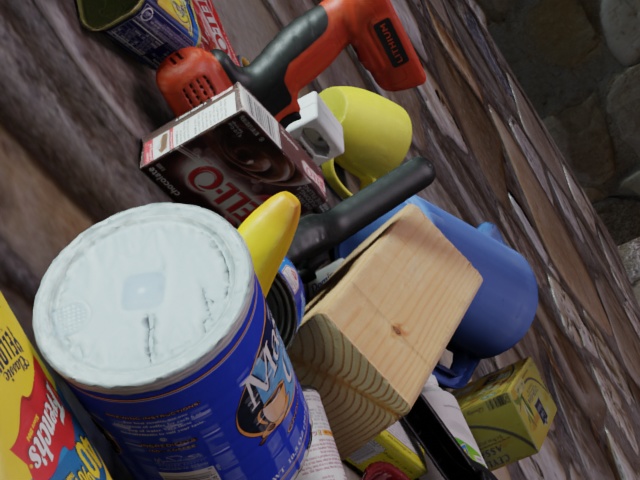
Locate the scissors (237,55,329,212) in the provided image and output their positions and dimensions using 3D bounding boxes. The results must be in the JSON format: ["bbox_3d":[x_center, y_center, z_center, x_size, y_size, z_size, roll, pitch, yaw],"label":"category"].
[{"bbox_3d":[-0.036,-0.078,0.986,0.202,0.016,0.096,62,21,-5],"label":"scissors"}]

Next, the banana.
[{"bbox_3d":[-0.049,0.069,0.635,0.037,0.070,0.198,13,80,-68],"label":"banana"}]

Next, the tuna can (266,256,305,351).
[{"bbox_3d":[-0.053,0.041,0.683,0.086,0.086,0.033,60,18,-10],"label":"tuna can"}]

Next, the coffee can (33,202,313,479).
[{"bbox_3d":[-0.067,0.065,0.529,0.140,0.103,0.103,73,6,-49],"label":"coffee can"}]

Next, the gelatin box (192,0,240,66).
[{"bbox_3d":[-0.107,-0.179,0.909,0.089,0.030,0.073,66,19,7],"label":"gelatin box"}]

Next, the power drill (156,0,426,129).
[{"bbox_3d":[-0.012,-0.105,0.833,0.057,0.187,0.184,45,-12,54],"label":"power drill"}]

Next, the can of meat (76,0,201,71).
[{"bbox_3d":[-0.138,-0.187,0.800,0.083,0.057,0.102,32,37,-60],"label":"can of meat"}]

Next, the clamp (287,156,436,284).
[{"bbox_3d":[-0.005,0.001,0.789,0.036,0.165,0.209,54,28,8],"label":"clamp"}]

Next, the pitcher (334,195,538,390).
[{"bbox_3d":[0.115,0.045,1.076,0.242,0.145,0.149,27,28,-54],"label":"pitcher"}]

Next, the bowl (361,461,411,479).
[{"bbox_3d":[0.046,0.238,0.734,0.162,0.055,0.162,51,23,-32],"label":"bowl"}]

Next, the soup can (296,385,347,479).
[{"bbox_3d":[-0.018,0.150,0.664,0.068,0.069,0.102,25,42,-61],"label":"soup can"}]

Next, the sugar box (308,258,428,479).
[{"bbox_3d":[0.037,0.109,0.891,0.093,0.048,0.176,43,25,-38],"label":"sugar box"}]

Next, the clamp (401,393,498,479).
[{"bbox_3d":[0.117,0.203,0.829,0.171,0.039,0.120,46,25,-25],"label":"clamp"}]

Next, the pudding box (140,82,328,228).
[{"bbox_3d":[-0.061,-0.050,0.774,0.113,0.090,0.039,47,24,-38],"label":"pudding box"}]

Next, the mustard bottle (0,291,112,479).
[{"bbox_3d":[-0.136,0.087,0.452,0.191,0.058,0.096,61,7,-10],"label":"mustard bottle"}]

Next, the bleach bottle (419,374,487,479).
[{"bbox_3d":[0.129,0.234,0.948,0.102,0.068,0.251,34,32,-56],"label":"bleach bottle"}]

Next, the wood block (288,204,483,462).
[{"bbox_3d":[0.040,0.063,0.798,0.091,0.090,0.205,47,31,-2],"label":"wood block"}]
